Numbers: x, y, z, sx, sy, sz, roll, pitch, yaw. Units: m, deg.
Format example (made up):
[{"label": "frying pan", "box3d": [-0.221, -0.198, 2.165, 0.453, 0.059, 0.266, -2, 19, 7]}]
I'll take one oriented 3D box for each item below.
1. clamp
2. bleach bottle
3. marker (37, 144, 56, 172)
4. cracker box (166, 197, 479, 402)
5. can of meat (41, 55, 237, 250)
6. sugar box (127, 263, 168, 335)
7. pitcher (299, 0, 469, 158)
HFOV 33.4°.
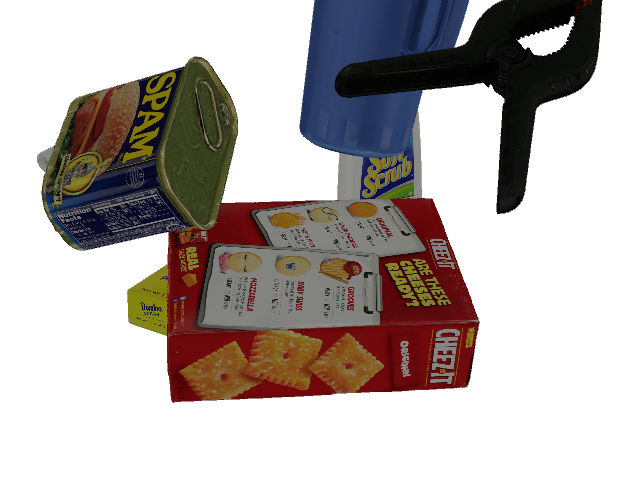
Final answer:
[{"label": "clamp", "box3d": [0.139, -0.115, 0.766, 0.209, 0.165, 0.036, -33, -28, -19]}, {"label": "bleach bottle", "box3d": [0.060, -0.101, 1.180, 0.102, 0.251, 0.068, -10, 24, -13]}, {"label": "marker", "box3d": [-0.197, -0.092, 0.936, 0.020, 0.020, 0.120, 0, 27, 41]}, {"label": "cracker box", "box3d": [-0.007, 0.041, 0.798, 0.213, 0.072, 0.164, -1, 35, -7]}, {"label": "can of meat", "box3d": [-0.101, -0.047, 0.598, 0.084, 0.102, 0.057, -12, -44, 23]}, {"label": "sugar box", "box3d": [-0.113, 0.044, 1.119, 0.093, 0.048, 0.176, 15, 31, 23]}, {"label": "pitcher", "box3d": [0.058, -0.202, 0.996, 0.145, 0.243, 0.149, 11, 17, 3]}]
